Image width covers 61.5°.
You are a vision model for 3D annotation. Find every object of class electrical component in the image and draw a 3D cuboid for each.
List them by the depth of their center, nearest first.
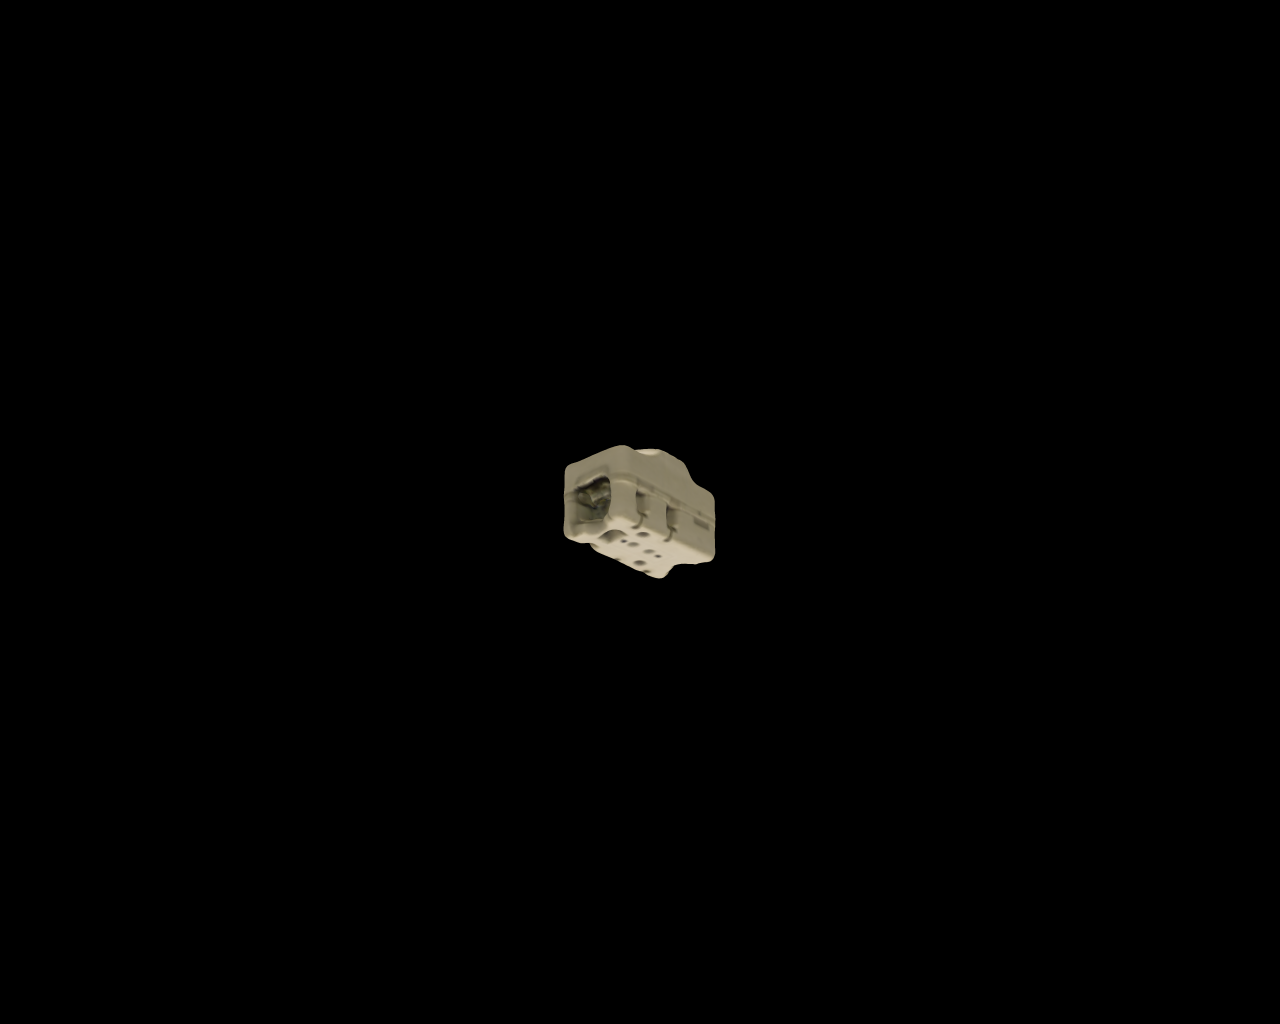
[{"bbox_3d":[0.001,-0.003,0.650,0.050,0.056,0.089,-21,-33,36],"label":"electrical component"}]
